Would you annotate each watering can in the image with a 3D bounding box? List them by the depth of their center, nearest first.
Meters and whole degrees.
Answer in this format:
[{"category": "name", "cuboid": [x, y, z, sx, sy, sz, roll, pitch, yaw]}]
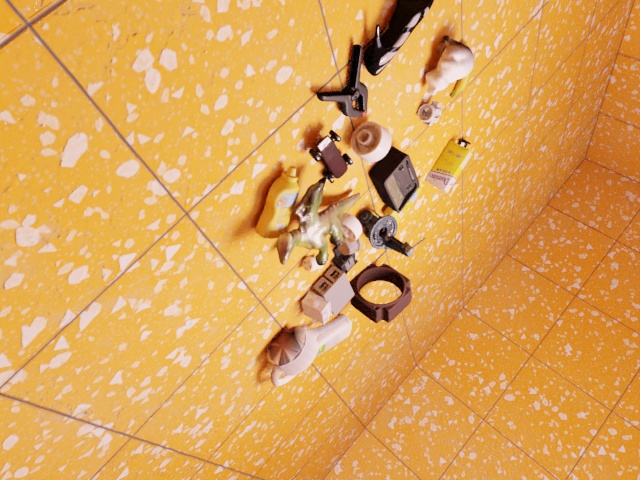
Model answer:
[{"category": "watering can", "cuboid": [-0.054, 0.356, 1.777, 0.350, 0.105, 0.220, -47, 148, -11]}]

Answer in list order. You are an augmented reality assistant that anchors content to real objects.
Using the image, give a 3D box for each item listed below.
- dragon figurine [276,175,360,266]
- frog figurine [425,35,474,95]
[{"category": "dragon figurine", "cuboid": [0.004, -0.070, 1.400, 0.418, 0.123, 0.237, -52, 160, -32]}, {"category": "frog figurine", "cuboid": [0.384, -0.503, 1.534, 0.160, 0.123, 0.136, -66, 170, -4]}]
